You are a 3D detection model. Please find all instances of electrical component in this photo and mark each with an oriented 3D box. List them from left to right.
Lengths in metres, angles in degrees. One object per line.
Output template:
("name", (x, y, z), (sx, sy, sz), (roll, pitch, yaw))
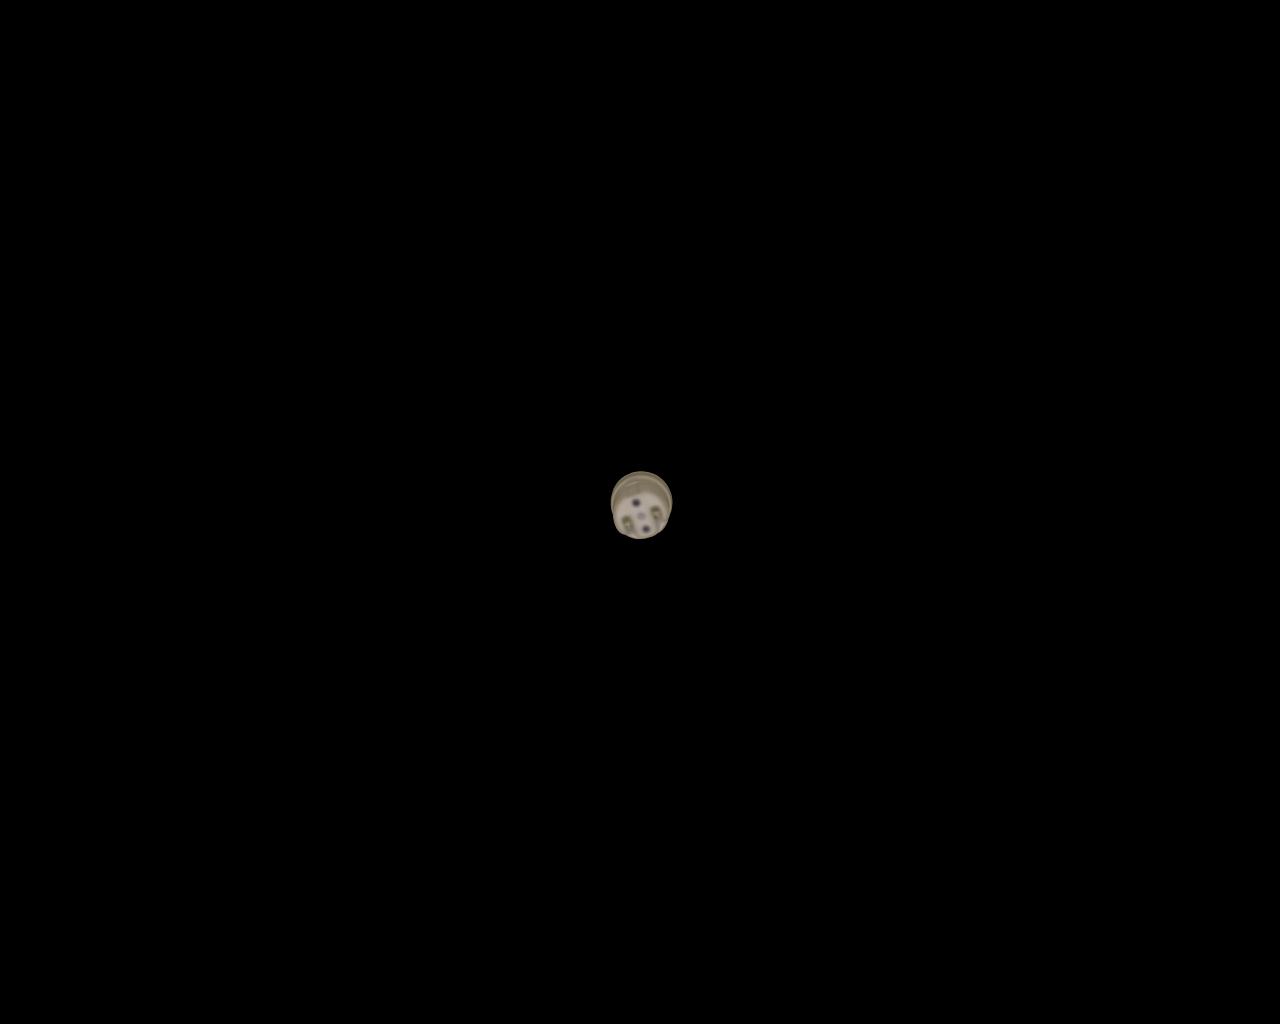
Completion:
("electrical component", (0.001, -0.003, 0.650), (0.040, 0.040, 0.046), (0, 12, 0))
